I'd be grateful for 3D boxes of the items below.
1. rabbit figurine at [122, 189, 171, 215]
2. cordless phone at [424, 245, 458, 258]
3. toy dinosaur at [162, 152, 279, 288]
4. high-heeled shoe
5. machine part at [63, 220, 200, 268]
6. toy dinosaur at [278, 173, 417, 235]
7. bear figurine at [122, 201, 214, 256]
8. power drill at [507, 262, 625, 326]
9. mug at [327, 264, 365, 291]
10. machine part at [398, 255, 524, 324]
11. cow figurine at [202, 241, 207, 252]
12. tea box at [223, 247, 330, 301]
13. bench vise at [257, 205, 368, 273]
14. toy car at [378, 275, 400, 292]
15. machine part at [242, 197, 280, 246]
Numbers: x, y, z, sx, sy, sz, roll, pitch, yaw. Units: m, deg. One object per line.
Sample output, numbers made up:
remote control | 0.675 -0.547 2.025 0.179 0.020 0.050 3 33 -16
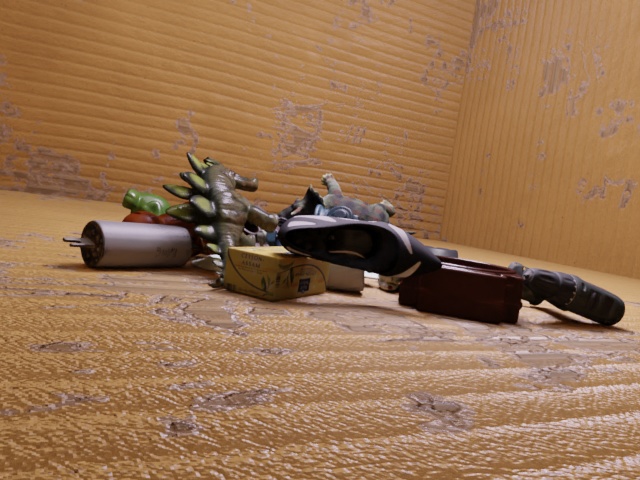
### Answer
rabbit figurine | -0.390 -0.028 1.263 0.159 0.121 0.170 13 19 -23
cordless phone | 0.252 0.079 1.161 0.147 0.088 0.184 9 15 2
toy dinosaur | -0.188 -0.051 1.005 0.198 0.105 0.472 23 23 -35
high-heeled shoe | 0.062 0.010 0.817 0.249 0.086 0.145 10 3 12
machine part | -0.305 0.009 0.905 0.079 0.079 0.243 11 4 40
toy dinosaur | 0.095 -0.058 1.417 0.405 0.131 0.192 17 30 -9
bear figurine | -0.297 -0.006 1.055 0.120 0.131 0.196 -2 17 38
power drill | 0.433 0.089 1.016 0.232 0.086 0.207 20 -6 -13
mug | 0.024 0.041 0.962 0.107 0.109 0.081 -4 17 -1
machine part | 0.244 0.079 0.946 0.202 0.087 0.201 10 4 11
cow figurine | -0.236 -0.034 1.279 0.127 0.085 0.195 13 39 30
tea box | -0.065 0.050 0.864 0.098 0.068 0.169 10 3 26
bench vise | -0.003 0.007 1.079 0.241 0.129 0.223 1 -19 10
toy car | 0.149 0.058 1.112 0.056 0.073 0.202 12 5 6
machine part | -0.164 -0.021 1.186 0.179 0.056 0.179 30 28 -18
